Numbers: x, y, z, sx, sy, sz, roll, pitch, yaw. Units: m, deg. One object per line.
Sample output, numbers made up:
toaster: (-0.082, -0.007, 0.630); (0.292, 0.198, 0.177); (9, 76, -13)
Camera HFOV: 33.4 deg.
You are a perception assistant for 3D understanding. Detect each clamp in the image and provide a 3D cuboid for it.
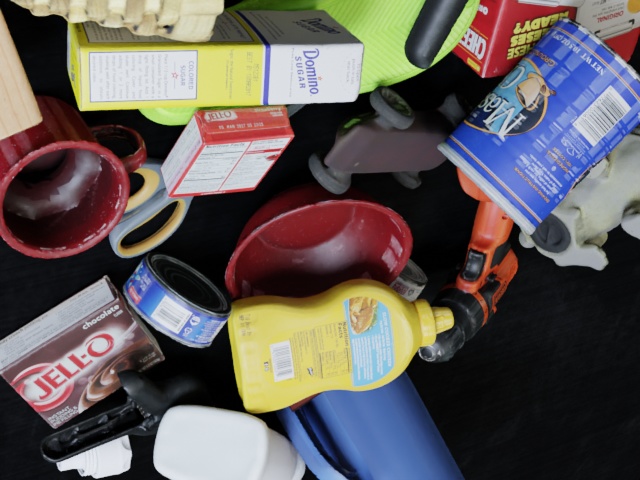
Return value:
clamp: (-0.159, 0.151, 0.924); (0.120, 0.039, 0.171); (-31, 160, 18)
clamp: (0.114, -0.211, 0.712); (0.164, 0.036, 0.210); (-37, 152, -6)

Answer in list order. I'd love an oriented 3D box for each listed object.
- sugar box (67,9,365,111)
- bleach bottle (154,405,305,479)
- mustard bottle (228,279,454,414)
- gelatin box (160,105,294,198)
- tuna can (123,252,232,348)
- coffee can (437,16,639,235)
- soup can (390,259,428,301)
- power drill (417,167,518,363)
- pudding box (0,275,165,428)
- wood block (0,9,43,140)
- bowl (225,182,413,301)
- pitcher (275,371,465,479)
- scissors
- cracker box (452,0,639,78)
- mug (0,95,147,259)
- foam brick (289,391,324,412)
sugar box: (-0.069, -0.117, 0.681); (0.176, 0.093, 0.048); (-1, 116, -17)
bleach bottle: (-0.062, 0.203, 0.992); (0.250, 0.103, 0.068); (46, 54, -68)
mustard bottle: (0.021, 0.083, 0.909); (0.191, 0.058, 0.096); (-10, 105, -11)
gelatin box: (-0.070, -0.066, 0.791); (0.073, 0.030, 0.089); (-8, 158, -29)
tuna can: (-0.114, 0.047, 0.863); (0.086, 0.086, 0.034); (24, 107, -44)
coffee can: (0.177, -0.089, 0.840); (0.140, 0.103, 0.102); (-46, 137, 8)
soup can: (0.045, 0.059, 0.998); (0.068, 0.069, 0.102); (19, 112, -43)
power drill: (0.145, 0.003, 0.982); (0.184, 0.057, 0.188); (-46, 151, -49)
pudding box: (-0.198, 0.093, 0.877); (0.113, 0.039, 0.090); (-34, 137, -6)
wood block: (-0.242, -0.152, 0.607); (0.090, 0.091, 0.206); (-26, 135, -15)
bowl: (-0.006, 0.001, 0.905); (0.162, 0.055, 0.162); (-11, 143, -9)
pitcher: (0.056, 0.215, 1.005); (0.149, 0.243, 0.145); (-20, 135, -12)
scissors: (-0.099, -0.067, 0.831); (0.202, 0.016, 0.096); (-45, 137, 5)
cracker box: (0.201, -0.246, 0.853); (0.163, 0.072, 0.214); (-10, 130, -27)
mug: (-0.178, -0.052, 0.739); (0.117, 0.082, 0.093); (-23, 135, -17)
foam brick: (-0.028, 0.106, 0.979); (0.053, 0.078, 0.051); (-33, 136, -11)
